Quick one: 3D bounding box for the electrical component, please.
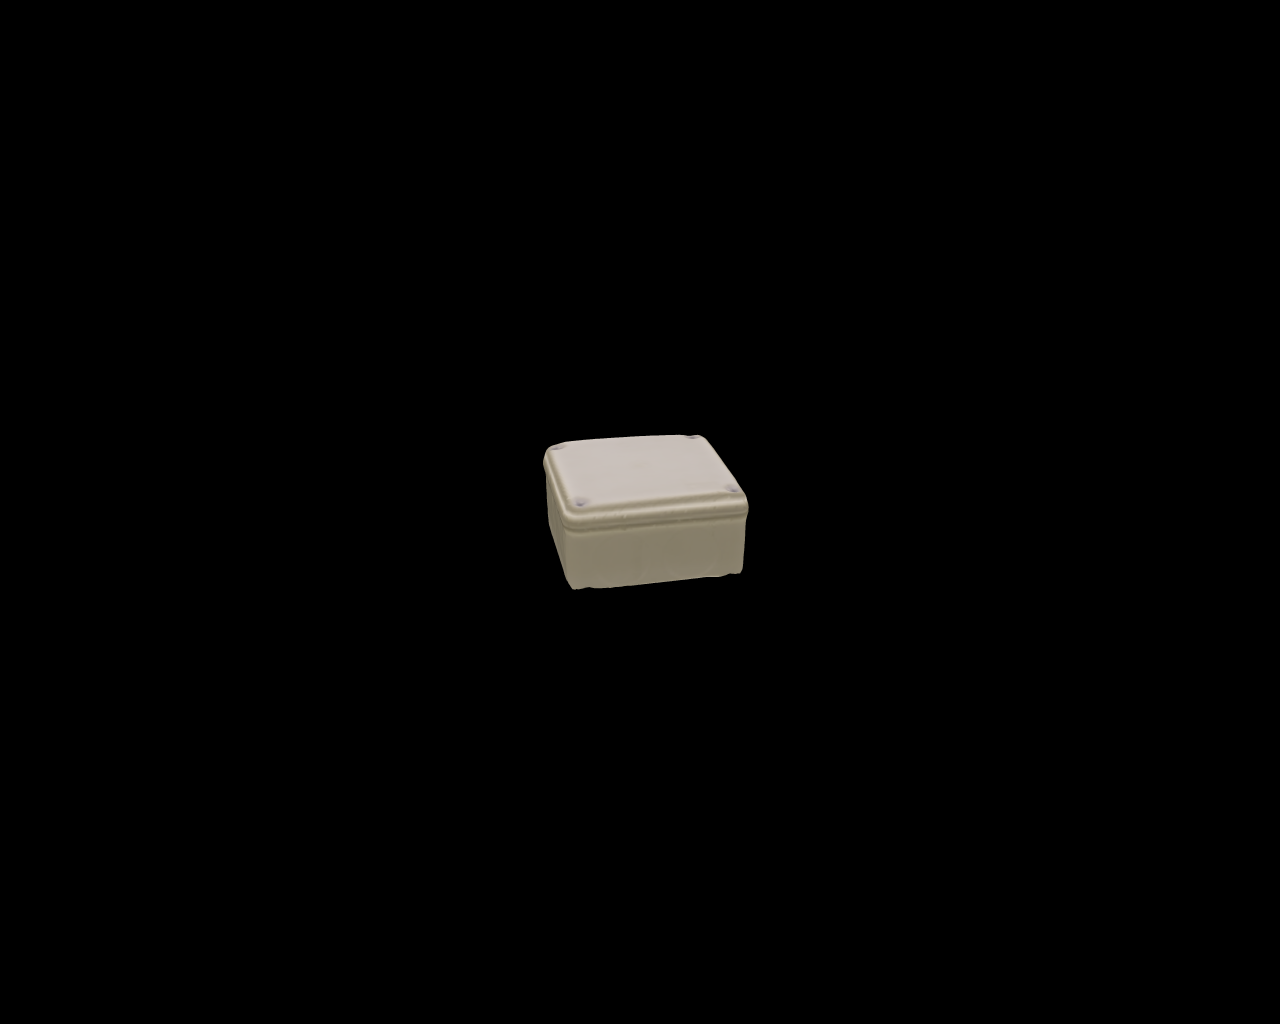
[{"bbox_3d":[0.001,-0.003,0.650,0.109,0.056,0.109,-5,25,-10],"label":"electrical component"}]
